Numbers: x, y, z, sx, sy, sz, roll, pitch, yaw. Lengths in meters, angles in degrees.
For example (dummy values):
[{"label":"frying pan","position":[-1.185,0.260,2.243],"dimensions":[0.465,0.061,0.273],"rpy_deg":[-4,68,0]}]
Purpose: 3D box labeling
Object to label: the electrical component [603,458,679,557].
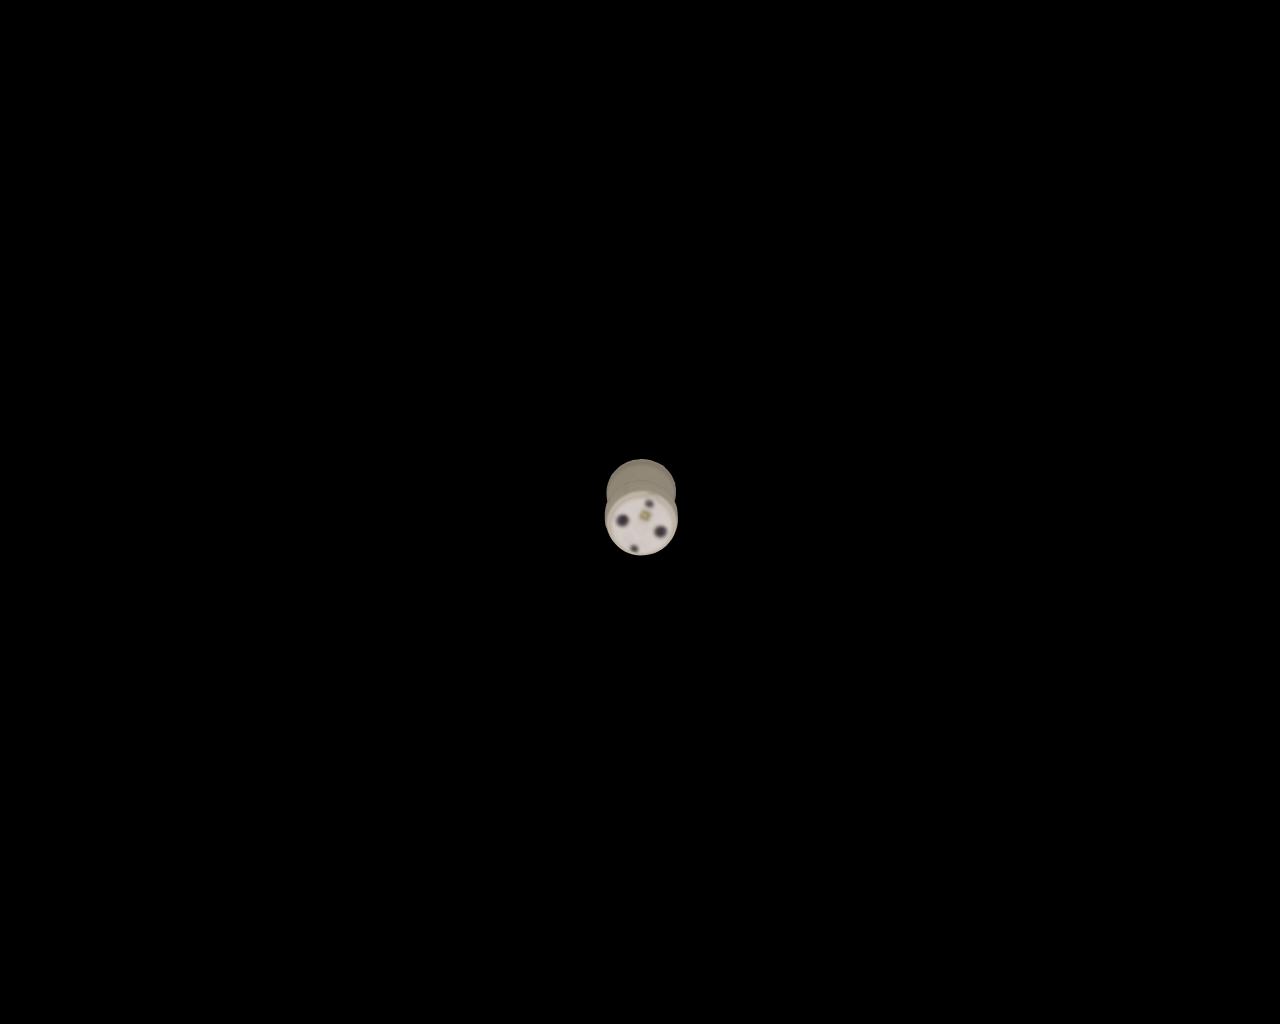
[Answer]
[{"label":"electrical component","position":[0.001,-0.003,0.650],"dimensions":[0.045,0.044,0.055],"rpy_deg":[0,23,0]}]
